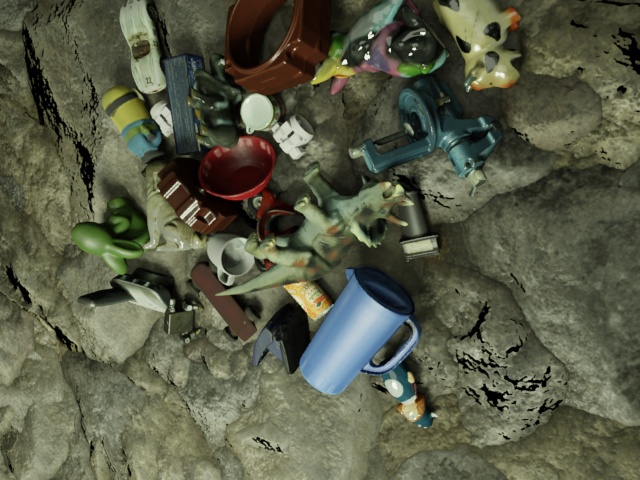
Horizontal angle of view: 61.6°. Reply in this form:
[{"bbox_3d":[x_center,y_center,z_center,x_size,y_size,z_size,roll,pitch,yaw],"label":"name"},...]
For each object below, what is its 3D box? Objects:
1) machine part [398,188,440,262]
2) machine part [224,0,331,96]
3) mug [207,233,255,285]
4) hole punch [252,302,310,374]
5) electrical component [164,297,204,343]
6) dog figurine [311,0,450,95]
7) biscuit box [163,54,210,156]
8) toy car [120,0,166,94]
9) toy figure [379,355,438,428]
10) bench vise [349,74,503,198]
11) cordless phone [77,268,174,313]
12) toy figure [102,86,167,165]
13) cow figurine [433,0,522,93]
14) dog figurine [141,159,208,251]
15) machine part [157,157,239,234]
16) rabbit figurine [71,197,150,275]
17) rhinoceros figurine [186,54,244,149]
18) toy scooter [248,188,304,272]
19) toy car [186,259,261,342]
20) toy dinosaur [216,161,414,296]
[{"bbox_3d":[0.174,-0.032,0.996,0.084,0.039,0.138,-15,95,32],"label":"machine part"},{"bbox_3d":[-0.082,-0.378,0.972,0.201,0.087,0.201,-5,78,41],"label":"machine part"},{"bbox_3d":[-0.193,0.034,1.126,0.107,0.081,0.109,26,113,54],"label":"mug"},{"bbox_3d":[-0.083,0.196,1.092,0.092,0.142,0.115,4,112,26],"label":"hole punch"},{"bbox_3d":[-0.309,0.181,1.216,0.045,0.078,0.102,19,101,44],"label":"electrical component"},{"bbox_3d":[0.091,-0.319,0.941,0.219,0.108,0.191,-37,71,28],"label":"dog figurine"},{"bbox_3d":[-0.273,-0.281,1.125,0.063,0.059,0.202,-3,98,24],"label":"biscuit box"},{"bbox_3d":[-0.376,-0.416,1.147,0.074,0.056,0.201,-11,95,24],"label":"toy car"},{"bbox_3d":[0.168,0.300,1.043,0.058,0.064,0.154,-28,86,-20],"label":"toy figure"},{"bbox_3d":[0.171,-0.164,0.906,0.241,0.129,0.223,-20,82,-10],"label":"bench vise"},{"bbox_3d":[-0.424,0.125,1.188,0.147,0.184,0.088,13,99,20],"label":"cordless phone"},{"bbox_3d":[-0.402,-0.252,1.167,0.082,0.089,0.180,-27,86,18],"label":"toy figure"},{"bbox_3d":[0.260,-0.333,0.884,0.127,0.085,0.195,-37,86,17],"label":"cow figurine"},{"bbox_3d":[-0.305,-0.077,1.131,0.173,0.121,0.190,3,99,31],"label":"dog figurine"},{"bbox_3d":[-0.243,-0.092,1.087,0.056,0.179,0.179,-42,82,19],"label":"machine part"},{"bbox_3d":[-0.467,0.001,1.192,0.121,0.170,0.159,-45,80,23],"label":"rabbit figurine"},{"bbox_3d":[-0.204,-0.275,1.063,0.112,0.073,0.190,-5,82,-20],"label":"rhinoceros figurine"},{"bbox_3d":[-0.071,-0.019,1.080,0.135,0.075,0.183,-8,91,22],"label":"toy scooter"},{"bbox_3d":[-0.208,0.131,1.171,0.089,0.053,0.202,-44,79,9],"label":"toy car"},{"bbox_3d":[-0.005,0.003,0.989,0.192,0.131,0.405,34,118,-21],"label":"toy dinosaur"}]
